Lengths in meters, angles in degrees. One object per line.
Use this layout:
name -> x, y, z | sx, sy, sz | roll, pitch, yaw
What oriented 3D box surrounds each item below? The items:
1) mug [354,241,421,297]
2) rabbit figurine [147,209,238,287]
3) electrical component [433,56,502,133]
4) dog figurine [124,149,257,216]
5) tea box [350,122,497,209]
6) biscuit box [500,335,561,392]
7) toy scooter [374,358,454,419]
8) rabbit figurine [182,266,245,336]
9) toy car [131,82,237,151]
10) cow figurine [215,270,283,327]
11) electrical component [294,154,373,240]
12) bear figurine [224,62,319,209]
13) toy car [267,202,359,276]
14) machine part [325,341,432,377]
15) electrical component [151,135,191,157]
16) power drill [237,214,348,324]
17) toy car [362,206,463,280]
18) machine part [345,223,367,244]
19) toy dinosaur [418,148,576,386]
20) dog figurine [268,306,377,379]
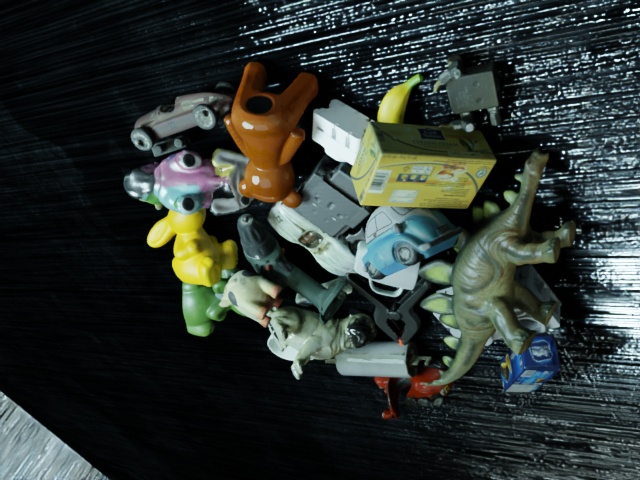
mug -> 0.112, 0.045, 0.927 | 0.107, 0.081, 0.109 | 13, 126, 2
rabbit figurine -> -0.252, -0.011, 1.059 | 0.163, 0.122, 0.173 | 10, 124, 29
electrical component -> 0.190, -0.185, 0.691 | 0.078, 0.045, 0.102 | 3, 135, 25
dog figurine -> -0.230, -0.098, 0.940 | 0.219, 0.191, 0.108 | 6, 98, 54
tea box -> 0.138, -0.099, 0.734 | 0.170, 0.068, 0.098 | 1, 140, -19
biscuit box -> 0.372, 0.224, 0.963 | 0.059, 0.063, 0.202 | -2, 154, 7
toy scooter -> 0.195, 0.324, 1.153 | 0.184, 0.135, 0.075 | -8, 128, 30
rabbit figurine -> -0.206, 0.119, 1.174 | 0.170, 0.121, 0.158 | 1, 130, -1
toy car -> -0.214, -0.197, 0.840 | 0.202, 0.089, 0.053 | -10, 124, 33
cow figurine -> -0.139, 0.106, 1.028 | 0.127, 0.085, 0.195 | 32, 166, 5
electrical component -> 0.025, -0.073, 0.880 | 0.115, 0.058, 0.134 | 32, 139, -11
bear figurine -> -0.069, -0.147, 0.816 | 0.120, 0.132, 0.195 | 14, 150, 13
toy car -> -0.002, -0.003, 0.966 | 0.201, 0.056, 0.073 | 38, 137, -14
machine part -> 0.123, 0.256, 1.160 | 0.243, 0.079, 0.079 | -7, 130, 30
electrical component -> -0.252, -0.162, 0.916 | 0.063, 0.094, 0.021 | -18, 103, -2
power drill -> -0.053, 0.059, 0.978 | 0.207, 0.086, 0.231 | 28, 159, 15
toy car -> 0.122, -0.010, 0.797 | 0.162, 0.109, 0.103 | -30, 81, 54
machine part -> 0.115, -0.022, 0.885 | 0.139, 0.084, 0.039 | -16, 87, 24
toy dinosaur -> 0.258, 0.080, 0.839 | 0.199, 0.105, 0.470 | 29, 122, 37
dog figurine -> 0.002, 0.173, 1.111 | 0.172, 0.190, 0.121 | 60, 162, 5
